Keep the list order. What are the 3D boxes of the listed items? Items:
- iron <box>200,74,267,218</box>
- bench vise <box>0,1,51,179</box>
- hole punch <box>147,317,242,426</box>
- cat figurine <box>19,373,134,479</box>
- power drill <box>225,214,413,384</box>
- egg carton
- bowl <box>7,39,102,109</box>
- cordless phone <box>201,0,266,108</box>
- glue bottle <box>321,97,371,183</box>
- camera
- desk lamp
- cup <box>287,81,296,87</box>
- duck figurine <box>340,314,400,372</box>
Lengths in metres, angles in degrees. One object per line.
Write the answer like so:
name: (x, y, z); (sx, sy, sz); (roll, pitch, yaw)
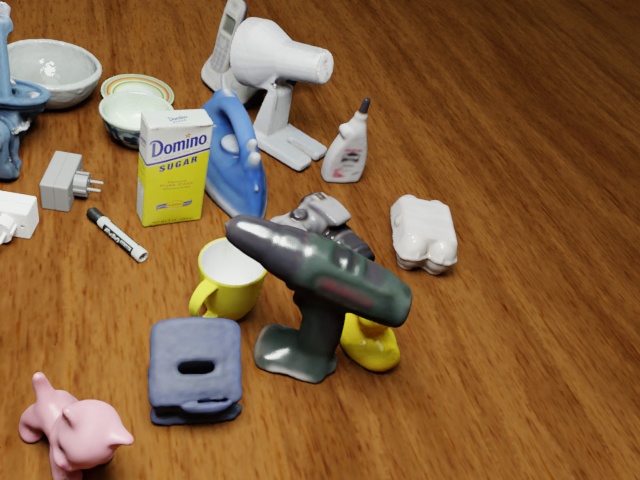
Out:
iron: (-0.135, -0.150, 0.940); (0.119, 0.141, 0.257); (-8, 48, -28)
bench vise: (-0.452, -0.210, 0.824); (0.122, 0.220, 0.207); (-6, 47, -26)
hole punch: (-0.141, 0.150, 0.656); (0.109, 0.091, 0.101); (1, 45, -19)
cat figurine: (-0.243, 0.182, 0.564); (0.127, 0.118, 0.067); (38, 45, 20)
power drill: (-0.016, 0.078, 0.691); (0.229, 0.208, 0.075); (15, 42, -5)
egg carton: (0.171, -0.012, 0.963); (0.107, 0.069, 0.150); (10, 42, -10)
bowl: (-0.470, -0.279, 1.000); (0.167, 0.075, 0.167); (11, 42, -10)
cordless phone: (-0.157, -0.369, 1.132); (0.147, 0.185, 0.094); (40, 45, 21)
glue bottle: (0.057, -0.177, 1.018); (0.078, 0.173, 0.037); (-6, 47, -25)
camera: (0.008, 0.003, 0.861); (0.136, 0.101, 0.143); (41, 46, 23)
desk lamp: (-0.066, -0.271, 1.041); (0.203, 0.213, 0.118); (32, 43, 14)
cup: (-0.063, -0.356, 1.222); (0.117, 0.095, 0.092); (22, 42, 3)
duck figurine: (0.074, 0.119, 0.775); (0.078, 0.086, 0.104); (-17, 53, -34)
